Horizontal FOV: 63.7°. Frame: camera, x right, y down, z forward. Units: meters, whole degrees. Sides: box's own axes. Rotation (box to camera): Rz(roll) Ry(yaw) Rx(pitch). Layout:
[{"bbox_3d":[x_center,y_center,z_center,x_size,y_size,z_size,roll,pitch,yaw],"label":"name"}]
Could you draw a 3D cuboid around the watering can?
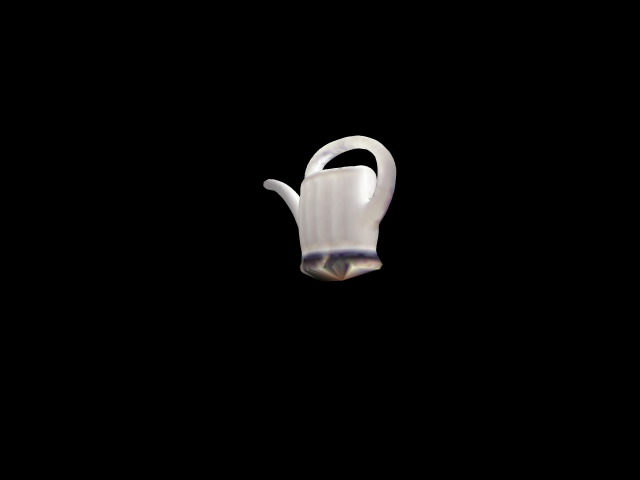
[{"bbox_3d":[0.003,-0.043,0.850,0.104,0.226,0.345,8,-12,-35],"label":"watering can"}]
